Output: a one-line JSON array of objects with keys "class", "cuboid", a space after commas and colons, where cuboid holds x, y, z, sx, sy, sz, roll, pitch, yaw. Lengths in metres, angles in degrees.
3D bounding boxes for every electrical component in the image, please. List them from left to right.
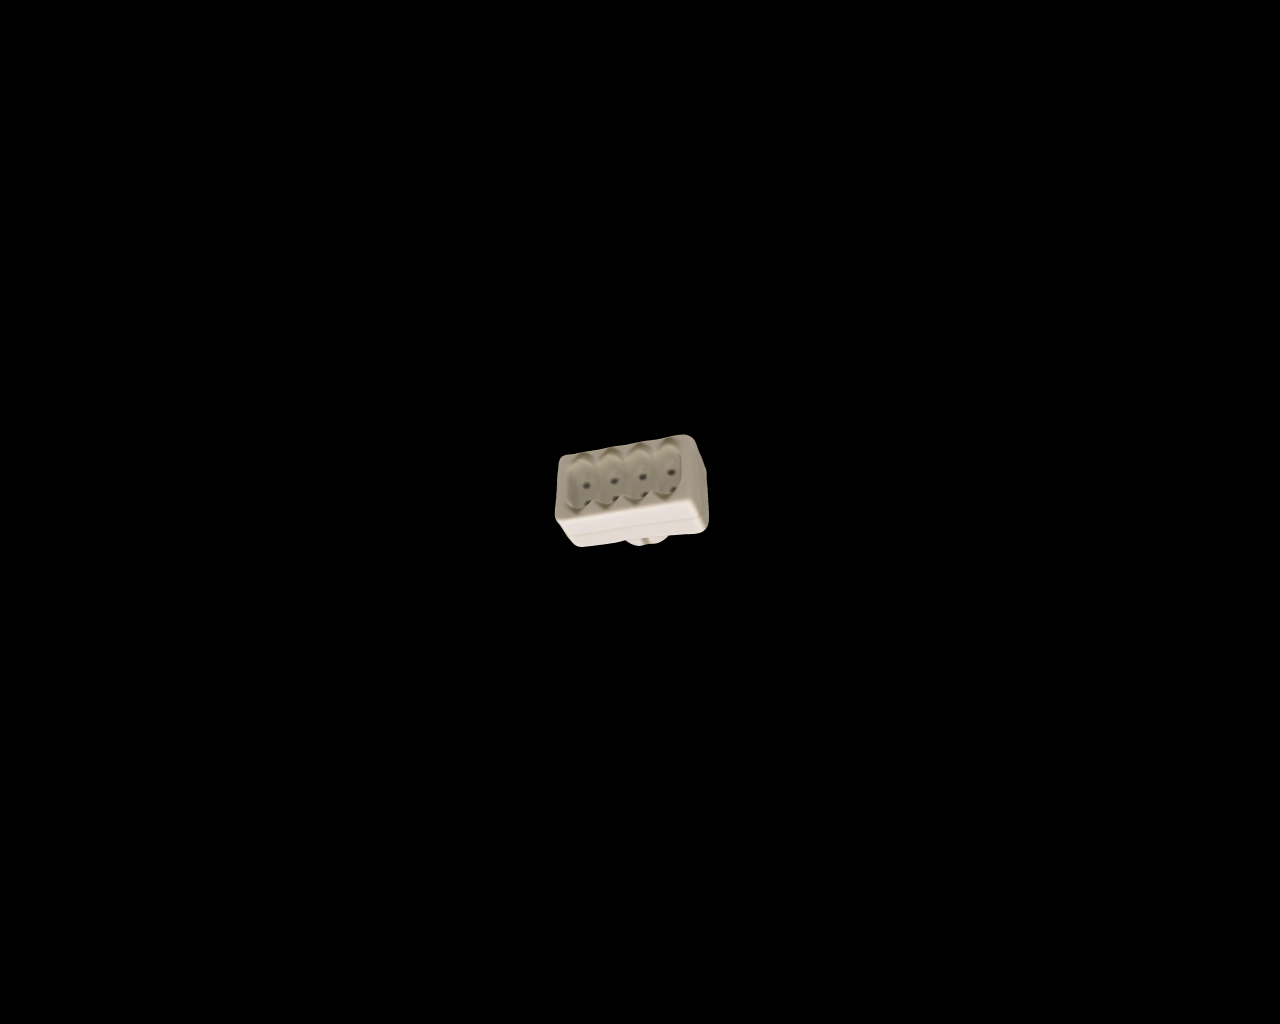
[{"class": "electrical component", "cuboid": [0.001, -0.003, 0.650, 0.083, 0.047, 0.075, -8, -32, 14]}]
